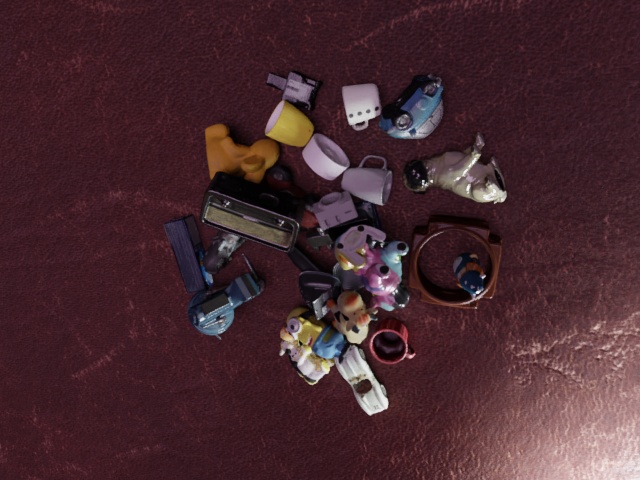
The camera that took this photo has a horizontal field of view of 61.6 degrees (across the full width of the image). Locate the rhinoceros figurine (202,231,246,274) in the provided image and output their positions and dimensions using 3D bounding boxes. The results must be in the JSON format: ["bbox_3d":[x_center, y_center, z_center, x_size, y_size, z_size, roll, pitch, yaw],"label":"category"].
[{"bbox_3d":[-0.241,0.003,1.355,0.073,0.112,0.190,39,119,2],"label":"rhinoceros figurine"}]

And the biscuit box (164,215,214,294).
[{"bbox_3d":[-0.343,0.039,1.417,0.063,0.059,0.202,-11,103,15],"label":"biscuit box"}]

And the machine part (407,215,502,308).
[{"bbox_3d":[0.309,0.050,1.244,0.202,0.087,0.200,7,107,10],"label":"machine part"}]

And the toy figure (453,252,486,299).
[{"bbox_3d":[0.310,0.071,1.122,0.058,0.154,0.064,-5,106,12],"label":"toy figure"}]

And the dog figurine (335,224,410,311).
[{"bbox_3d":[0.122,0.079,1.246,0.192,0.108,0.219,27,151,18],"label":"dog figurine"}]

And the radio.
[{"bbox_3d":[-0.152,-0.063,1.228,0.230,0.073,0.131,18,143,-5],"label":"radio"}]

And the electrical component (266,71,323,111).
[{"bbox_3d":[-0.062,-0.349,1.238,0.119,0.048,0.074,20,110,8],"label":"electrical component"}]

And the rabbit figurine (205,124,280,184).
[{"bbox_3d":[-0.177,-0.197,1.262,0.173,0.162,0.121,-8,134,-11],"label":"rabbit figurine"}]

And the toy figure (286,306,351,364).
[{"bbox_3d":[-0.006,0.242,1.372,0.180,0.089,0.082,29,108,9],"label":"toy figure"}]

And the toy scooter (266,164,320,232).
[{"bbox_3d":[-0.078,-0.082,1.308,0.184,0.075,0.135,43,112,2],"label":"toy scooter"}]

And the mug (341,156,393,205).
[{"bbox_3d":[0.108,-0.142,1.243,0.107,0.081,0.109,12,98,18],"label":"mug"}]

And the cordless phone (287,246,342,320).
[{"bbox_3d":[-0.031,0.096,1.350,0.089,0.146,0.184,-36,61,-15],"label":"cordless phone"}]

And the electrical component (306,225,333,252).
[{"bbox_3d":[-0.003,-0.004,1.315,0.063,0.021,0.093,-10,143,15],"label":"electrical component"}]

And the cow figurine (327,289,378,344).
[{"bbox_3d":[0.078,0.184,1.274,0.085,0.194,0.127,-34,56,-14],"label":"cow figurine"}]

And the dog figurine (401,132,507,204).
[{"bbox_3d":[0.297,-0.127,1.199,0.191,0.121,0.172,-25,96,34],"label":"dog figurine"}]

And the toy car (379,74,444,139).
[{"bbox_3d":[0.212,-0.277,1.172,0.103,0.109,0.161,40,101,-24],"label":"toy car"}]

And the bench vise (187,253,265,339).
[{"bbox_3d":[-0.256,0.169,1.394,0.129,0.224,0.240,48,141,1],"label":"bench vise"}]

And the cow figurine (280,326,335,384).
[{"bbox_3d":[-0.052,0.303,1.422,0.167,0.068,0.098,42,117,0],"label":"cow figurine"}]

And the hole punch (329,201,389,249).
[{"bbox_3d":[0.090,-0.027,1.286,0.142,0.092,0.115,-15,127,15],"label":"hole punch"}]

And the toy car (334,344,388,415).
[{"bbox_3d":[0.107,0.362,1.402,0.073,0.056,0.201,-28,98,20],"label":"toy car"}]
